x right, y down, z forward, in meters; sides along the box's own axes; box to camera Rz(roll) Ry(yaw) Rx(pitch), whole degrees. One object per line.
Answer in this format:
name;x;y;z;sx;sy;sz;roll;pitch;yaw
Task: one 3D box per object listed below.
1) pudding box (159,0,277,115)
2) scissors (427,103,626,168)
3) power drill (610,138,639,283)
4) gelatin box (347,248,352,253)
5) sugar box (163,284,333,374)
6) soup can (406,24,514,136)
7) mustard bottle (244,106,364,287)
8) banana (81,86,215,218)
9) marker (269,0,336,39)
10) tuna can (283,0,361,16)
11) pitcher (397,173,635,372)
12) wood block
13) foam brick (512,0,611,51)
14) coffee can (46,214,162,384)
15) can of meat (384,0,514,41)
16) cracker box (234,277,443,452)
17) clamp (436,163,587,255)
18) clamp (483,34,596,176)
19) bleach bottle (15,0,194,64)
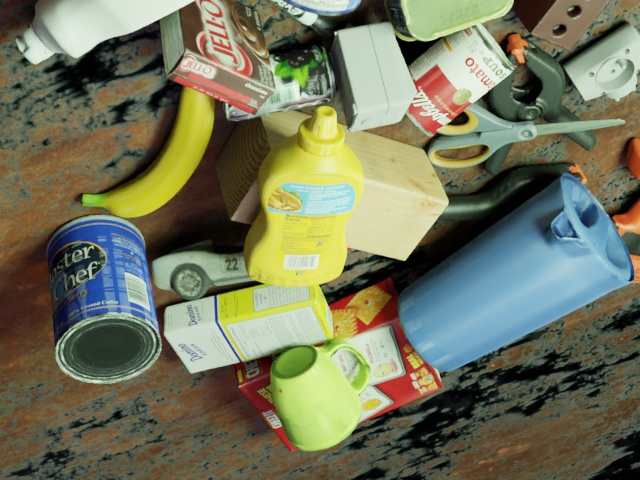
pudding box;-0.090;-0.168;0.909;0.089;0.113;0.039;21;128;-34
scissors;0.193;-0.122;1.072;0.202;0.016;0.096;-16;129;29
power drill;0.344;-0.029;1.237;0.184;0.057;0.188;8;132;-26
gelatin box;-0.008;0.001;1.165;0.089;0.030;0.073;-38;134;21
sugar box;-0.079;0.095;1.205;0.176;0.048;0.093;-11;142;9
soup can;0.126;-0.157;1.025;0.102;0.068;0.068;-38;133;18
mustard bottle;-0.011;-0.041;0.969;0.096;0.058;0.192;1;135;-13
banana;-0.150;-0.081;1.030;0.069;0.037;0.198;25;122;-36
marker;-0.030;-0.214;0.951;0.121;0.020;0.020;28;120;-37
tuna can;-0.002;-0.226;0.900;0.086;0.086;0.034;1;135;-20
pitcher;0.212;0.045;1.170;0.243;0.145;0.149;-35;115;27
wood block;0.012;-0.058;1.070;0.205;0.090;0.091;13;128;-29
foam brick;0.229;-0.227;1.000;0.052;0.051;0.078;15;128;-30
coffee can;-0.219;0.058;1.072;0.102;0.140;0.103;-10;136;-10
can of meat;0.113;-0.213;0.941;0.102;0.084;0.057;-19;104;1
cracker box;0.023;0.154;1.300;0.214;0.072;0.164;-24;134;7
clamp;0.192;-0.035;1.189;0.210;0.036;0.164;-30;142;12
clamp;0.225;-0.138;1.095;0.120;0.039;0.171;-13;138;0
bleach bottle;-0.136;-0.214;0.853;0.251;0.102;0.068;-31;137;12
